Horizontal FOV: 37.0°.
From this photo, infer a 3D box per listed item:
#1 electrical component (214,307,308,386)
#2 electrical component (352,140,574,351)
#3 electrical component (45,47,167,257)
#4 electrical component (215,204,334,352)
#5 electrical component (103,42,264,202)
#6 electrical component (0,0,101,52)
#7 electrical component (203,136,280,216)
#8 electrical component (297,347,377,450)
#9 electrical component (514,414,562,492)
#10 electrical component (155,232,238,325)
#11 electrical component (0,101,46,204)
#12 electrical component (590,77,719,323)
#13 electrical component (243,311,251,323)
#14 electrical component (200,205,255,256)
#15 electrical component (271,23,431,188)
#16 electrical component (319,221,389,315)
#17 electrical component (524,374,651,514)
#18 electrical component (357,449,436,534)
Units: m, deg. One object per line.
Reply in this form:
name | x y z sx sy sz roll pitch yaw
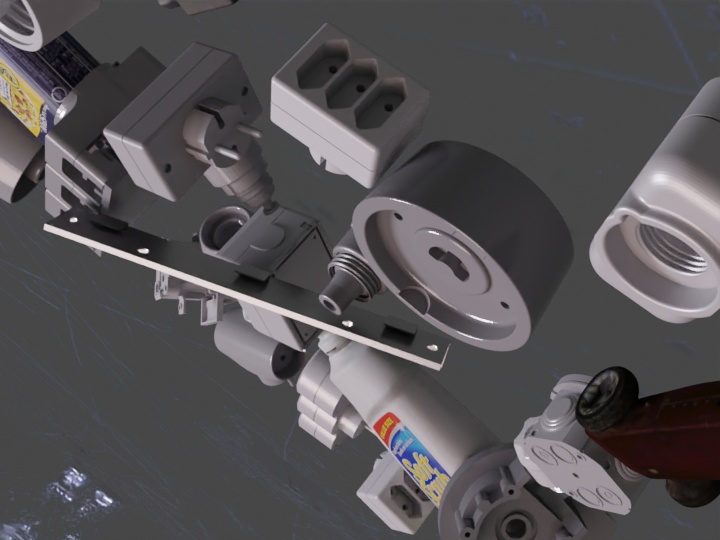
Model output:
electrical component | -0.081 0.076 0.957 0.077 0.044 0.079 20 150 40
electrical component | 0.057 -0.017 0.546 0.108 0.060 0.108 33 156 17
electrical component | -0.170 -0.080 0.747 0.062 0.089 0.150 41 158 -2
electrical component | -0.052 0.008 0.760 0.061 0.061 0.096 21 149 38
electrical component | -0.089 -0.082 0.625 0.076 0.083 0.047 24 153 35
electrical component | -0.223 -0.186 0.670 0.108 0.060 0.108 33 157 17
electrical component | -0.079 -0.067 0.694 0.040 0.040 0.078 6 141 53
electrical component | -0.009 0.118 0.913 0.074 0.052 0.138 34 157 14
electrical component | 0.134 0.127 0.717 0.043 0.043 0.062 6 142 53
electrical component | -0.127 0.001 0.844 0.064 0.081 0.042 5 170 -26
electrical component | -0.272 -0.104 0.858 0.064 0.099 0.099 36 158 -6
electrical component | 0.132 -0.022 0.422 0.054 0.059 0.095 36 157 9
electrical component | -0.056 0.028 0.833 0.062 0.048 0.048 26 155 14
electrical component | -0.089 -0.016 0.799 0.066 0.048 0.055 26 161 31
electrical component | -0.007 -0.075 0.557 0.066 0.047 0.076 36 157 11
electrical component | 0.000 0.000 0.666 0.048 0.062 0.048 33 156 17
electrical component | 0.144 0.105 0.651 0.080 0.051 0.080 33 157 16
electrical component | 0.036 0.169 0.897 0.047 0.083 0.076 47 157 -15
